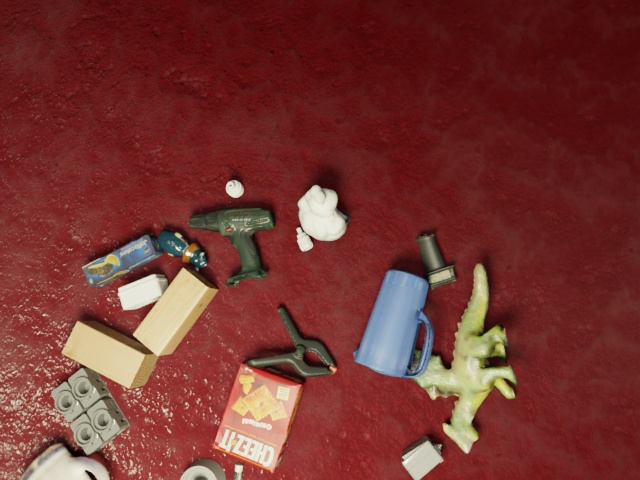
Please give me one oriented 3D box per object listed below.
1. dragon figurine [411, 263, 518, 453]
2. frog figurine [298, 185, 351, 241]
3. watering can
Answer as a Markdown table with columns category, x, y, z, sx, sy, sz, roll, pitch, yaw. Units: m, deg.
| category | x | y | z | sx | sy | sz | roll | pitch | yaw |
| --- | --- | --- | --- | --- | --- | --- | --- | --- | --- |
| dragon figurine | 0.322 | 0.279 | 1.216 | 0.242 | 0.121 | 0.415 | -14 | 76 | 13 |
| frog figurine | 0.004 | -0.065 | 1.291 | 0.123 | 0.158 | 0.138 | -42 | 77 | 0 |
| watering can | -0.661 | 0.653 | 1.265 | 0.226 | 0.104 | 0.346 | 44 | 97 | 14 |
